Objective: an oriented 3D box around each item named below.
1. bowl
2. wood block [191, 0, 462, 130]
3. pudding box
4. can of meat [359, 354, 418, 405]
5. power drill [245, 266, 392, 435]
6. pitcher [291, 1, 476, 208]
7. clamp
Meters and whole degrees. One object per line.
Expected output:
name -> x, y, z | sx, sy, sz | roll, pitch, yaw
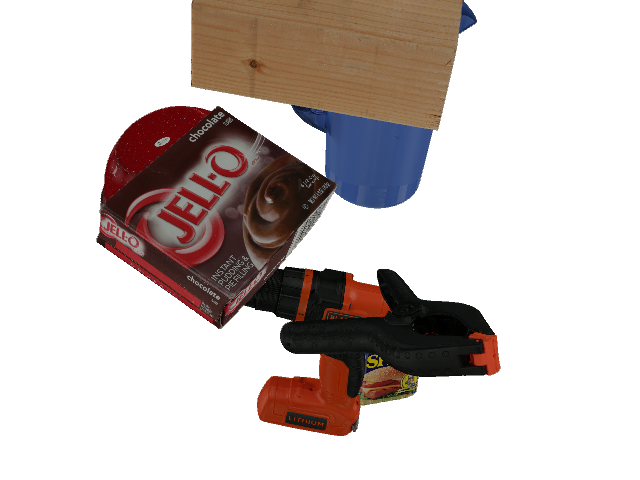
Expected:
bowl -> -0.137, -0.074, 0.984 | 0.162, 0.162, 0.055 | 0, -41, 19
wood block -> 0.005, -0.166, 0.868 | 0.206, 0.090, 0.091 | 11, -41, 2
pudding box -> -0.058, -0.016, 0.612 | 0.090, 0.039, 0.113 | 34, 49, 9
can of meat -> 0.077, 0.154, 1.342 | 0.102, 0.084, 0.057 | -6, 27, -22
power drill -> -0.014, 0.107, 1.052 | 0.184, 0.188, 0.057 | 12, 41, -1
pitcher -> 0.055, -0.153, 1.117 | 0.149, 0.243, 0.144 | 32, 51, 24
clamp -> 0.053, 0.068, 0.781 | 0.120, 0.039, 0.172 | -30, 25, -24
